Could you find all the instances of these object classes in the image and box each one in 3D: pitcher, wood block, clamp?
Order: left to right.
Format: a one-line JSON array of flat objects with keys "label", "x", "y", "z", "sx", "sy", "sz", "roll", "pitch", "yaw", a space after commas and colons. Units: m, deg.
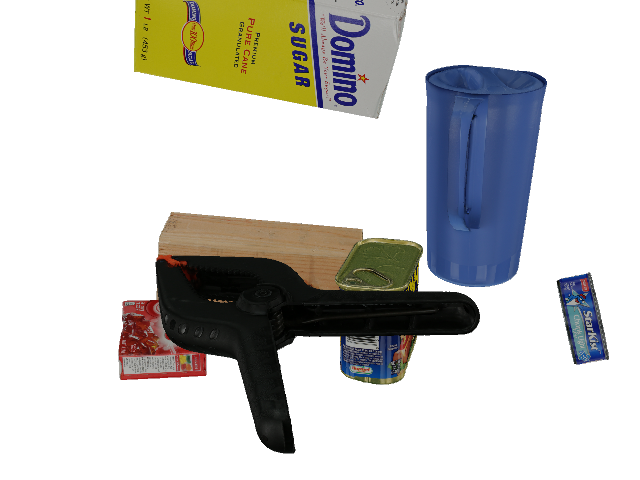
[{"label": "wood block", "x": -0.062, "y": 0.034, "z": 1.118, "sx": 0.206, "sy": 0.091, "sz": 0.090, "roll": 5, "pitch": 20, "yaw": -1}, {"label": "clamp", "x": -0.021, "y": 0.045, "z": 0.644, "sx": 0.164, "sy": 0.036, "sz": 0.210, "roll": -22, "pitch": 30, "yaw": -33}, {"label": "pitcher", "x": 0.177, "y": -0.070, "z": 1.216, "sx": 0.149, "sy": 0.243, "sz": 0.145, "roll": -9, "pitch": 25, "yaw": -22}]

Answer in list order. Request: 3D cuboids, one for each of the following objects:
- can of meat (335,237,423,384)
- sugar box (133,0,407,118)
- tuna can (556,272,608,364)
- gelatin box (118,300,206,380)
[{"label": "can of meat", "x": 0.048, "y": 0.056, "z": 0.854, "sx": 0.057, "sy": 0.084, "sz": 0.102, "roll": 5, "pitch": 22, "yaw": 14}, {"label": "sugar box", "x": -0.035, "y": -0.143, "z": 0.725, "sx": 0.176, "sy": 0.048, "sz": 0.093, "roll": 12, "pitch": -40, "yaw": -1}, {"label": "tuna can", "x": 0.253, "y": 0.076, "z": 1.030, "sx": 0.034, "sy": 0.086, "sz": 0.086, "roll": -12, "pitch": -3, "yaw": 13}, {"label": "gelatin box", "x": -0.136, "y": 0.083, "z": 0.927, "sx": 0.073, "sy": 0.030, "sz": 0.089, "roll": -2, "pitch": 29, "yaw": -6}]
